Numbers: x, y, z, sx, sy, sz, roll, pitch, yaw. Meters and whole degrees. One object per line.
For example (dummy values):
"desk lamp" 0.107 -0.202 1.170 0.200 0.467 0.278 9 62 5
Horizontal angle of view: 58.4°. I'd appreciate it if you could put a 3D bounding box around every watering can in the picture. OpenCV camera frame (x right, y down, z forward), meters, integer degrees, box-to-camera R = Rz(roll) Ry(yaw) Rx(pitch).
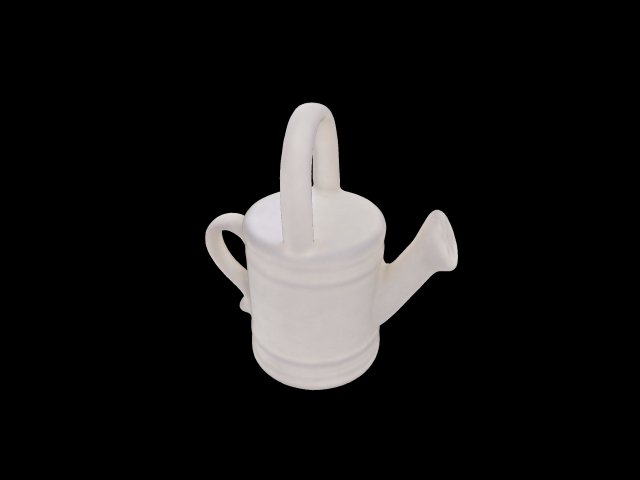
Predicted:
"watering can" 0.004 0.000 0.402 0.173 0.194 0.100 -4 32 -5
